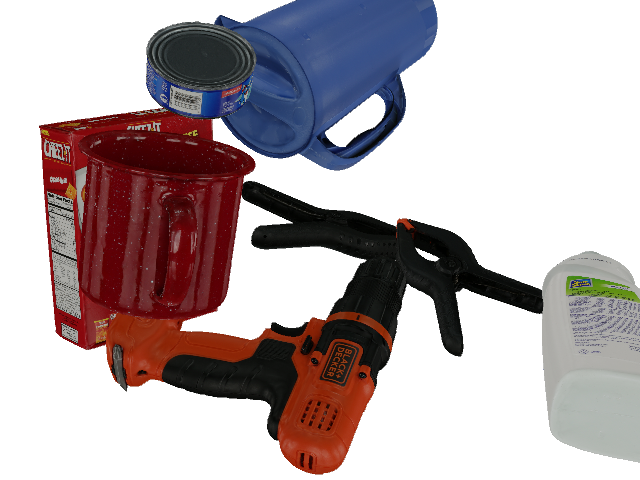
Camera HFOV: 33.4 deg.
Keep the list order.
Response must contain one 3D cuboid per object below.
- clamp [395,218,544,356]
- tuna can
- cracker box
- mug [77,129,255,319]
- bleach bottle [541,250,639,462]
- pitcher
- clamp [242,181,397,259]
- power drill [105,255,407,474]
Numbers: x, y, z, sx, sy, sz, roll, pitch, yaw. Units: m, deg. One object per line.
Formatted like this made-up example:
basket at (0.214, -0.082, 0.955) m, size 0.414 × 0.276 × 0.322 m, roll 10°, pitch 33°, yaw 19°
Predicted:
clamp at (0.138, 0.035, 1.044) m, size 0.120 × 0.039 × 0.171 m, roll -12°, pitch 48°, yaw -24°
tuna can at (-0.095, -0.134, 0.844) m, size 0.086 × 0.086 × 0.034 m, roll 0°, pitch -44°, yaw -12°
cracker box at (-0.187, -0.017, 1.061) m, size 0.163 × 0.214 × 0.072 m, roll -15°, pitch 21°, yaw -42°
mug at (-0.082, -0.005, 0.562) m, size 0.093 × 0.081 × 0.117 m, roll 2°, pitch 18°, yaw -21°
bleach bottle at (0.221, 0.070, 0.815) m, size 0.102 × 0.068 × 0.250 m, roll 10°, pitch 24°, yaw 7°
pitcher at (0.018, -0.181, 1.066) m, size 0.145 × 0.149 × 0.242 m, roll 15°, pitch 37°, yaw 36°
clamp at (0.009, -0.010, 1.208) m, size 0.210 × 0.036 × 0.164 m, roll 14°, pitch 21°, yaw -7°
power drill at (-0.043, 0.063, 0.760) m, size 0.188 × 0.057 × 0.184 m, roll 14°, pitch 47°, yaw 13°
